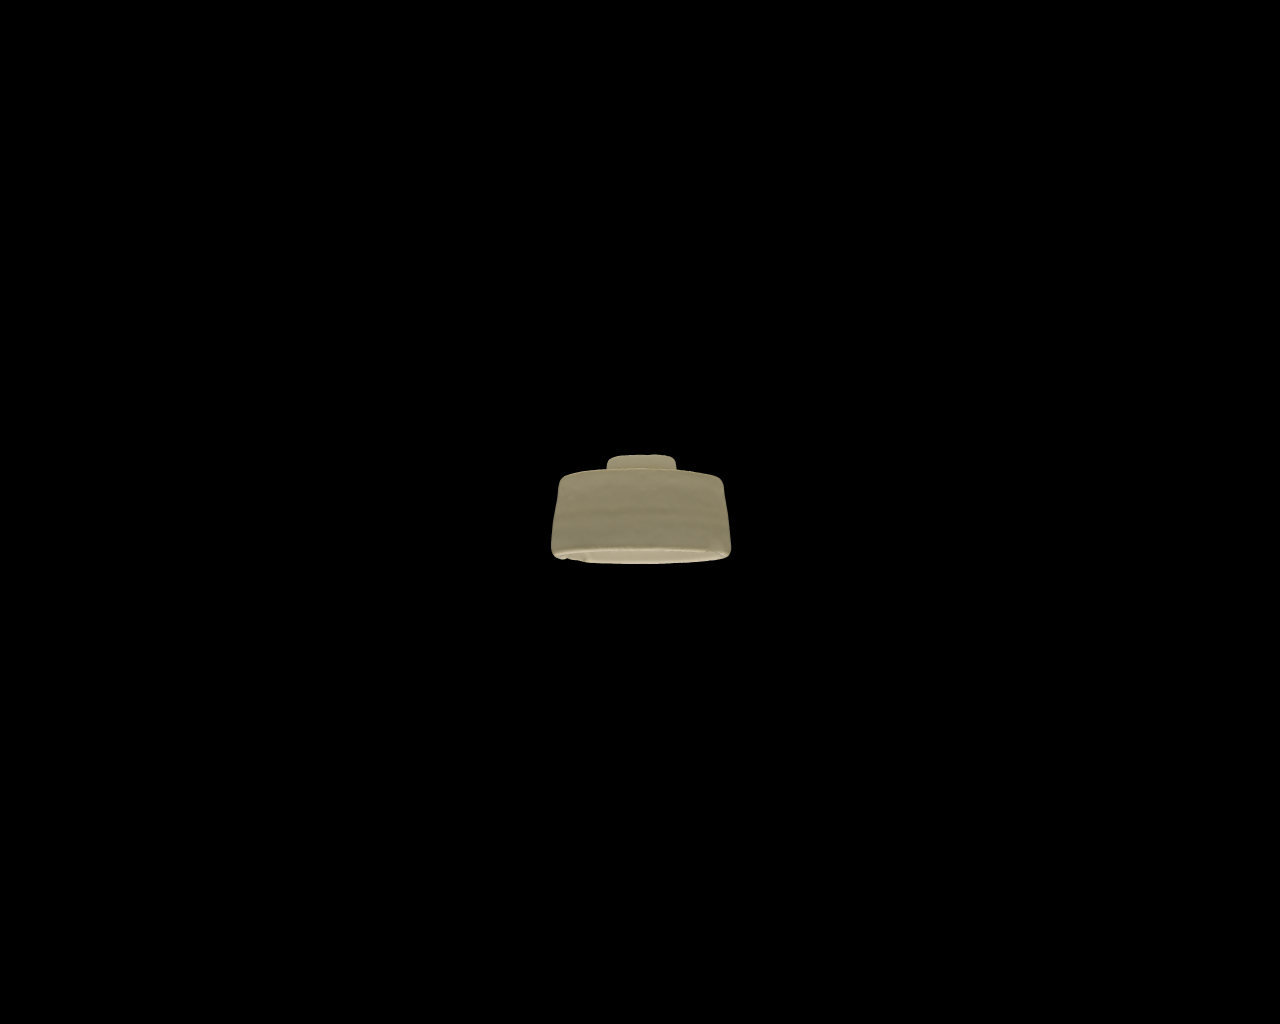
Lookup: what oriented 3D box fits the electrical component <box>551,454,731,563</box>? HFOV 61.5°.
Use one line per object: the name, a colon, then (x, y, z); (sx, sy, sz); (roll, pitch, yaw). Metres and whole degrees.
electrical component: (0.001, -0.003, 0.650); (0.108, 0.060, 0.108); (0, -7, 0)
